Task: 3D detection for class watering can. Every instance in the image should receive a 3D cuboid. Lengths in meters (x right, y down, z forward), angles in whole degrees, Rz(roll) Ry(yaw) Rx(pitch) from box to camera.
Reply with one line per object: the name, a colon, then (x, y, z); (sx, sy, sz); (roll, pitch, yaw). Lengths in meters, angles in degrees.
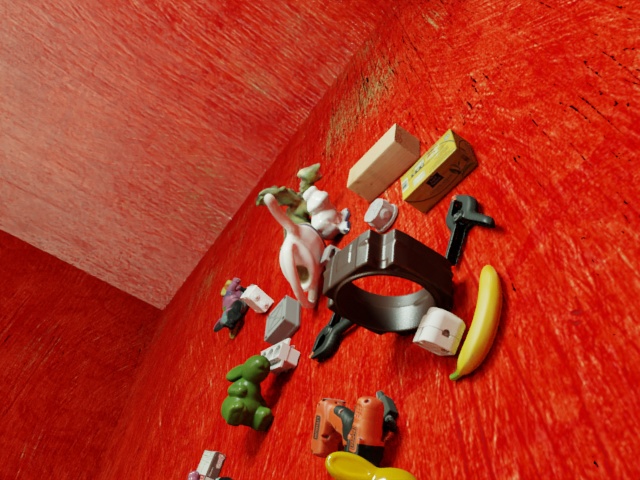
watering can: (-0.059, 0.013, 1.406); (0.103, 0.344, 0.228); (-12, 16, 16)

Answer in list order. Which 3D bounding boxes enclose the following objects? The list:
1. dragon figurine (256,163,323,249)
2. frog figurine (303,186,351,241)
dragon figurine: (-0.104, -0.107, 1.755); (0.403, 0.241, 0.125); (-43, 28, 33)
frog figurine: (0.005, -0.078, 1.543); (0.120, 0.158, 0.141); (-40, 25, 47)
